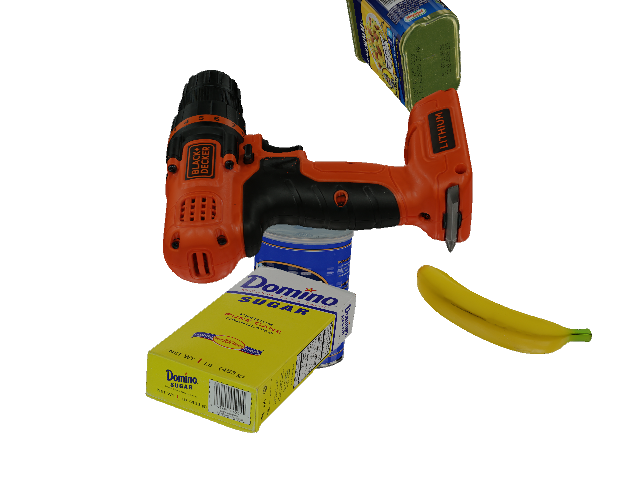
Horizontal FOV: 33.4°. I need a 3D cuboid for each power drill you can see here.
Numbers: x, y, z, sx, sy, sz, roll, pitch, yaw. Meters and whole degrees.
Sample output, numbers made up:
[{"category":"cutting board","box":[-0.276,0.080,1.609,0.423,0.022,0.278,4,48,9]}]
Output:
[{"category":"power drill","box":[-0.004,-0.051,0.669,0.187,0.057,0.184,-5,44,2]}]

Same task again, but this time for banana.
[{"category":"banana","box":[0.154,0.068,1.012,0.198,0.037,0.069,25,16,38]}]

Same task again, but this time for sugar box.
[{"category":"sugar box","box":[-0.049,0.078,0.827,0.093,0.048,0.176,16,29,20]}]

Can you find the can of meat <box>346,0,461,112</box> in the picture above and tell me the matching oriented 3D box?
[{"category":"can of meat","box":[0.068,-0.163,0.854,0.057,0.084,0.102,-28,-36,-10]}]

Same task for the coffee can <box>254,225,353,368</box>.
[{"category":"coffee can","box":[-0.021,0.052,1.123,0.103,0.140,0.103,3,14,-1]}]
